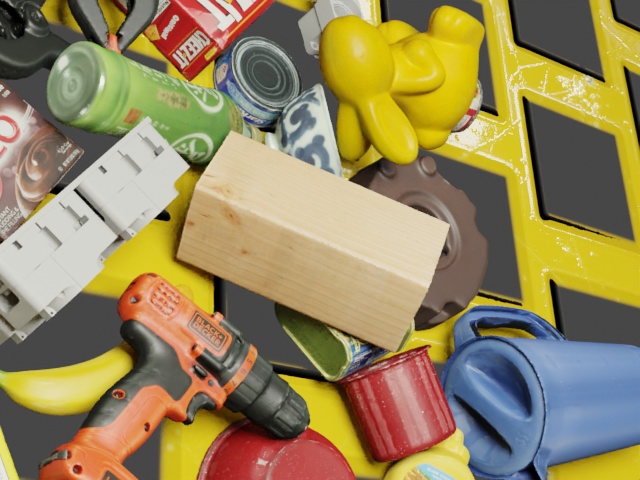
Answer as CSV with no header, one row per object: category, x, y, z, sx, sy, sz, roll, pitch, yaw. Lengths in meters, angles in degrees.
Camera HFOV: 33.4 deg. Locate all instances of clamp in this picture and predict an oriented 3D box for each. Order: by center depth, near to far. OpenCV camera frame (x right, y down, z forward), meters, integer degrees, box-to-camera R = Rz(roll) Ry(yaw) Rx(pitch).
clamp,-0.238,-0.168,0.885,0.164,0.036,0.209,60,30,1
clamp,-0.186,-0.240,0.918,0.120,0.039,0.171,13,72,-14

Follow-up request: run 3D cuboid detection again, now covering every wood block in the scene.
wood block,-0.006,0.002,0.913,0.206,0.090,0.090,23,42,2

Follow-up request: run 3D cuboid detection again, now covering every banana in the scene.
banana,-0.165,0.091,0.836,0.197,0.037,0.069,-21,84,-42

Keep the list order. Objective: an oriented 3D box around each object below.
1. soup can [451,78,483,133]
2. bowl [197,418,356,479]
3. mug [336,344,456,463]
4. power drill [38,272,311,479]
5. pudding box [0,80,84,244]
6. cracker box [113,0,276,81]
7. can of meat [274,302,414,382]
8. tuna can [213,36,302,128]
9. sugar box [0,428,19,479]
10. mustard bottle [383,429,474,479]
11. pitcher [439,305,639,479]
soup can,0.118,-0.161,1.167,0.102,0.069,0.068,12,61,-33
bowl,-0.020,0.215,0.876,0.161,0.055,0.162,17,58,-30
mug,0.075,0.148,0.971,0.081,0.093,0.117,68,16,4
power drill,-0.106,0.140,0.797,0.184,0.057,0.187,40,48,-13
pudding box,-0.255,-0.058,0.839,0.090,0.039,0.113,42,48,-13
cracker box,-0.140,-0.285,1.024,0.213,0.072,0.164,46,48,-11
can of meat,0.020,0.070,0.965,0.083,0.058,0.102,-22,60,-39
tuna can,-0.060,-0.156,1.047,0.086,0.034,0.086,18,58,-31
sugar box,-0.279,0.113,0.730,0.093,0.048,0.176,-12,72,-42
mustard bottle,0.094,0.247,0.946,0.096,0.058,0.191,33,50,-8
pitcher,0.239,0.151,1.070,0.242,0.145,0.149,3,98,-41
